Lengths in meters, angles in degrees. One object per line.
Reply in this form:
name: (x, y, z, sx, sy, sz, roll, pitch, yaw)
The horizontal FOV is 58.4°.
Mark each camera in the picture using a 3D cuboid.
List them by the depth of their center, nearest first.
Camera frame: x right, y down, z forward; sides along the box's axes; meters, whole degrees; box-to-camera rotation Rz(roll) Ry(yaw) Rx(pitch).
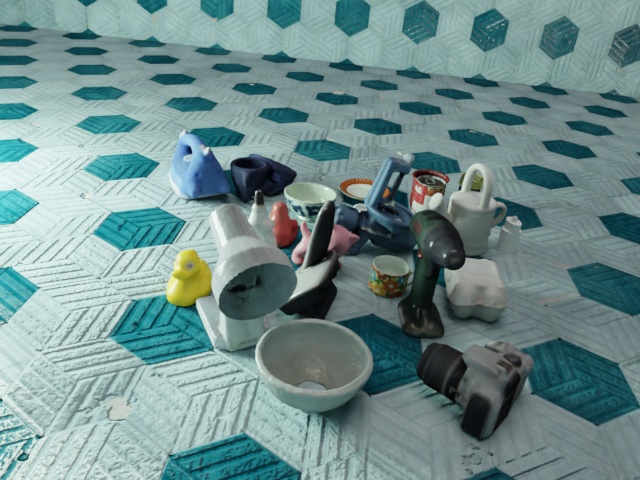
camera: (0.223, 0.191, 0.839, 0.136, 0.101, 0.143, 26, 34, 31)

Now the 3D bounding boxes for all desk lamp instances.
desk lamp: (-0.125, 0.066, 0.881, 0.118, 0.214, 0.202, -9, 32, -25)

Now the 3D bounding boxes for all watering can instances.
watering can: (0.322, -0.070, 1.234, 0.173, 0.194, 0.100, -14, 35, -32)

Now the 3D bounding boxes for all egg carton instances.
egg carton: (0.288, 0.087, 1.073, 0.107, 0.069, 0.150, 7, 29, 2)

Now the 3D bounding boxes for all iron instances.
iron: (-0.310, -0.197, 1.397, 0.119, 0.141, 0.257, -12, 33, -29)

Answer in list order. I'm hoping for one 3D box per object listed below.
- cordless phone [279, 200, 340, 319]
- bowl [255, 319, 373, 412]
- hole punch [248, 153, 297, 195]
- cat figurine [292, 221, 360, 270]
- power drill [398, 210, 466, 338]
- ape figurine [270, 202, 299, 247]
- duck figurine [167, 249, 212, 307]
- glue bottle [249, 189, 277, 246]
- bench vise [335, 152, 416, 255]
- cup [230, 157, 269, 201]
cordless phone: (-0.014, 0.031, 0.995, 0.094, 0.185, 0.147, 10, 29, 8)
bowl: (-0.011, 0.190, 0.822, 0.167, 0.075, 0.167, 5, 29, -2)
hole punch: (-0.121, -0.176, 1.449, 0.108, 0.091, 0.101, 29, 36, 35)
cat figurine: (0.010, 0.004, 1.119, 0.127, 0.118, 0.067, 24, 33, 29)
power drill: (0.188, 0.056, 0.966, 0.075, 0.208, 0.229, 3, 29, -4)
ape figurine: (-0.083, -0.038, 1.204, 0.078, 0.092, 0.076, 6, 29, 0)
duck figurine: (-0.230, 0.056, 1.011, 0.077, 0.086, 0.105, 13, 30, 13)
glue bottle: (-0.115, -0.014, 1.070, 0.078, 0.173, 0.037, 11, 29, 9)
bench vise: (0.115, -0.071, 1.169, 0.208, 0.220, 0.121, -8, 32, -24)
cup: (-0.169, -0.135, 1.359, 0.091, 0.095, 0.117, 4, 29, -4)
